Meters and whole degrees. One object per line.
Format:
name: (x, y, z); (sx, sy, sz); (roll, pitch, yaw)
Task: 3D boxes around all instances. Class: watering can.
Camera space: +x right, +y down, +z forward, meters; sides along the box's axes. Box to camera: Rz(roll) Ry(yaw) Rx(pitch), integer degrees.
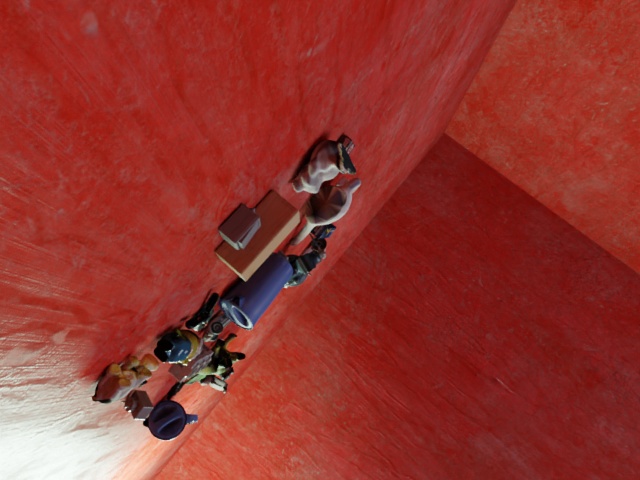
watering can: (0.005, -0.088, 1.749); (0.345, 0.104, 0.225); (-43, 173, 10)

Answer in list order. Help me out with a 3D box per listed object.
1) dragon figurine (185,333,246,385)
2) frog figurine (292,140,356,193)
dragon figurine: (-0.425, 0.491, 1.967); (0.239, 0.123, 0.413); (-46, 165, 26)
frog figurine: (-0.003, -0.191, 1.350); (0.158, 0.121, 0.139); (-16, -166, 21)
